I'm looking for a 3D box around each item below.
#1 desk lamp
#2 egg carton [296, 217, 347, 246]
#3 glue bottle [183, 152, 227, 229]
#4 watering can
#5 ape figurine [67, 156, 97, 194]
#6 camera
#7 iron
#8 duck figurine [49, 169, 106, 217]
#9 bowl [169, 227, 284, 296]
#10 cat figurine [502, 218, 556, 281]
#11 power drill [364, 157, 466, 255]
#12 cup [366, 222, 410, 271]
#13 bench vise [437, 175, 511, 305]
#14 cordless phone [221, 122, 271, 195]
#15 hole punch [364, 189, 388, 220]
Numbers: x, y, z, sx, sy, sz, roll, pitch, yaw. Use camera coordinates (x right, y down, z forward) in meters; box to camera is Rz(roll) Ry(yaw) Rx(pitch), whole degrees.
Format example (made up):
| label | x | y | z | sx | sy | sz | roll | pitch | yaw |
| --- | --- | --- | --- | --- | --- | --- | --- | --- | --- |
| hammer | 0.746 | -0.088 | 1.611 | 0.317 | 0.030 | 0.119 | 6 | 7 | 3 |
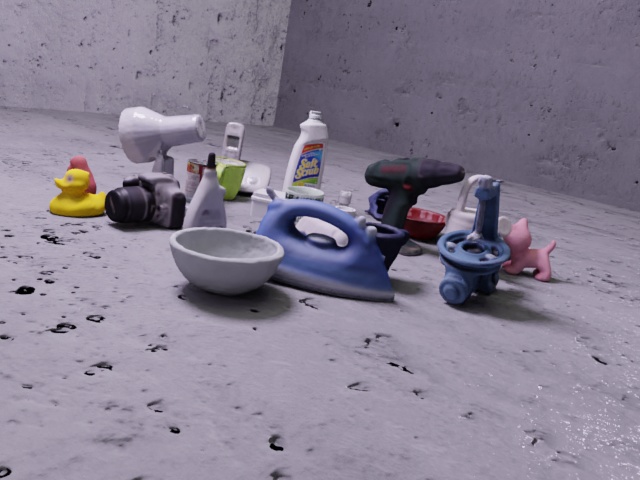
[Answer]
| label | x | y | z | sx | sy | sz | roll | pitch | yaw |
| --- | --- | --- | --- | --- | --- | --- | --- | --- | --- |
| desk lamp | -0.333 | -0.177 | 1.251 | 0.203 | 0.213 | 0.118 | 11 | 15 | 6 |
| egg carton | 0.024 | -0.002 | 1.109 | 0.107 | 0.069 | 0.149 | -3 | 19 | -39 |
| glue bottle | -0.198 | -0.069 | 1.014 | 0.078 | 0.173 | 0.037 | -4 | 20 | -41 |
| watering can | 0.321 | -0.036 | 1.180 | 0.172 | 0.194 | 0.101 | 22 | 19 | 39 |
| ape figurine | -0.511 | -0.134 | 1.215 | 0.076 | 0.092 | 0.078 | 17 | 17 | 26 |
| camera | -0.351 | -0.084 | 1.114 | 0.142 | 0.101 | 0.137 | 20 | 18 | 35 |
| iron | 0.009 | 0.003 | 0.938 | 0.257 | 0.141 | 0.119 | 13 | 15 | 13 |
| duck figurine | -0.465 | -0.094 | 1.108 | 0.105 | 0.086 | 0.077 | 0 | 18 | -33 |
| bowl | -0.140 | 0.038 | 0.846 | 0.167 | 0.075 | 0.167 | 9 | 15 | -2 |
| cat figurine | 0.433 | 0.015 | 1.210 | 0.127 | 0.118 | 0.067 | 12 | 15 | 8 |
| power drill | 0.190 | -0.079 | 1.229 | 0.228 | 0.208 | 0.076 | 21 | 19 | 36 |
| cup | 0.108 | 0.023 | 1.018 | 0.118 | 0.095 | 0.091 | -2 | 19 | -37 |
| bench vise | 0.274 | -0.010 | 1.003 | 0.121 | 0.220 | 0.208 | 13 | 15 | 13 |
| cordless phone | -0.200 | -0.216 | 1.538 | 0.147 | 0.185 | 0.094 | 8 | 15 | -5 |
| hole punch | 0.186 | -0.101 | 1.539 | 0.109 | 0.091 | 0.101 | 5 | 15 | -16 |
